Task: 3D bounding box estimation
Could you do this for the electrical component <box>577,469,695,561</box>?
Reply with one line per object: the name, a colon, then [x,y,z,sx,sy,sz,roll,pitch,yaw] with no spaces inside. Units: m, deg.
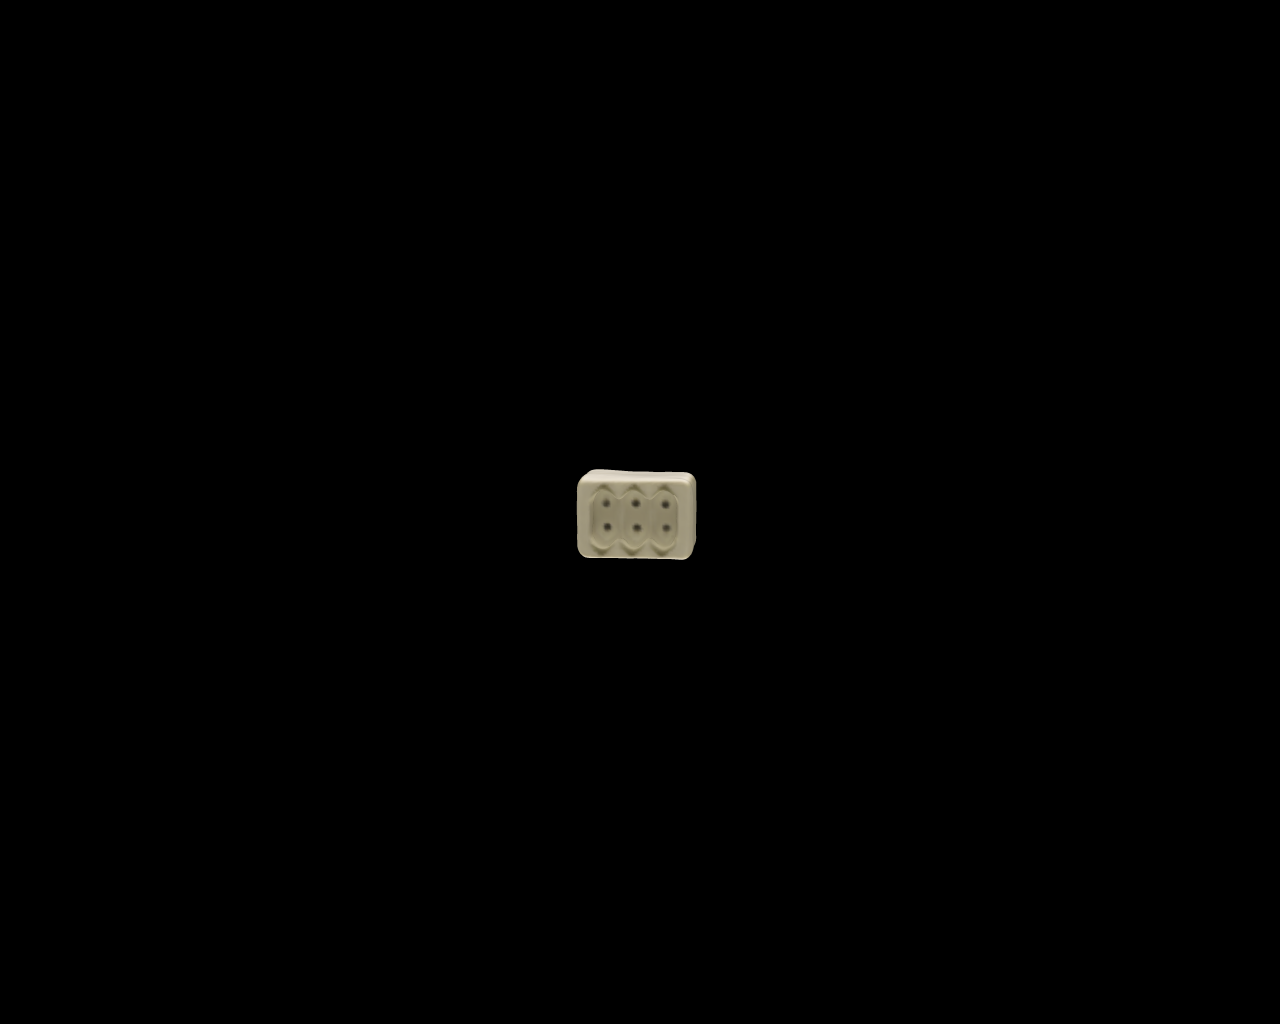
electrical component: [0.001,-0.003,0.650,0.066,0.047,0.077,1,12,7]
